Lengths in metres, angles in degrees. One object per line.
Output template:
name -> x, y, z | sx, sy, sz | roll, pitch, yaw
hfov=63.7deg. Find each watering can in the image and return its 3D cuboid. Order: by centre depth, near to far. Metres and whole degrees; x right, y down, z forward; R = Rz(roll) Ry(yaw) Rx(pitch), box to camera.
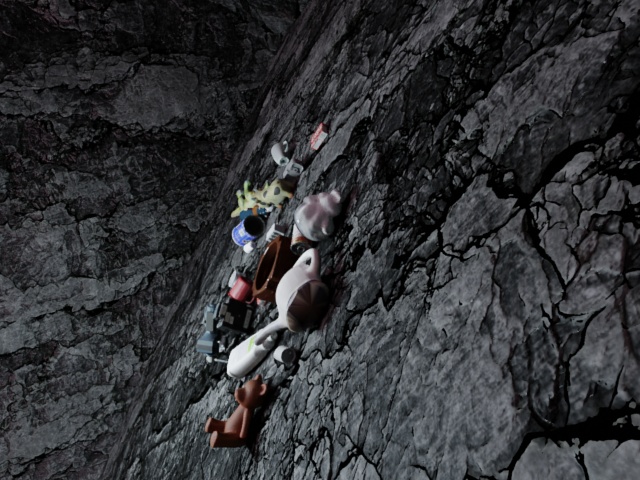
watering can -> -0.079, 0.189, 1.446 | 0.346, 0.103, 0.227 | -61, 22, 5

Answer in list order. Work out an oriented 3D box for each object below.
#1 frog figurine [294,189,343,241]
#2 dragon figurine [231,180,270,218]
frog figurine -> 0.005, -0.078, 1.541 | 0.157, 0.123, 0.139 | -38, 66, 36
dragon figurine -> -0.336, -0.136, 2.453 | 0.402, 0.121, 0.249 | -46, 36, 43
